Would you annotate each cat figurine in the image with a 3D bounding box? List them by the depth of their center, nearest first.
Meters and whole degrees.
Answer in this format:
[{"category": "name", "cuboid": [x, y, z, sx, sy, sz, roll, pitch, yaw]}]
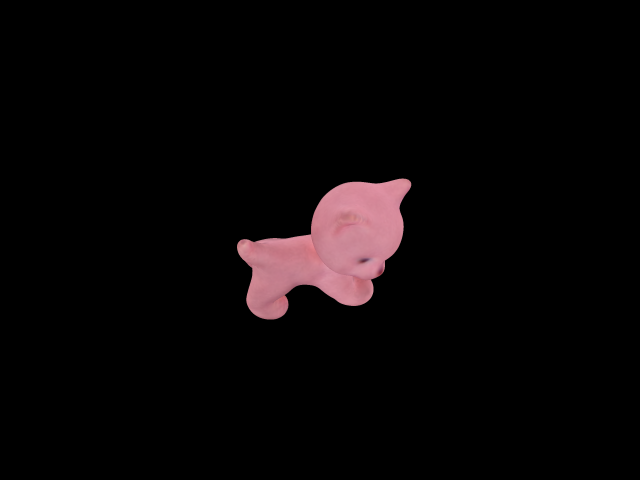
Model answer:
[{"category": "cat figurine", "cuboid": [0.004, 0.001, 0.400, 0.128, 0.118, 0.067, -11, 66, -5]}]
